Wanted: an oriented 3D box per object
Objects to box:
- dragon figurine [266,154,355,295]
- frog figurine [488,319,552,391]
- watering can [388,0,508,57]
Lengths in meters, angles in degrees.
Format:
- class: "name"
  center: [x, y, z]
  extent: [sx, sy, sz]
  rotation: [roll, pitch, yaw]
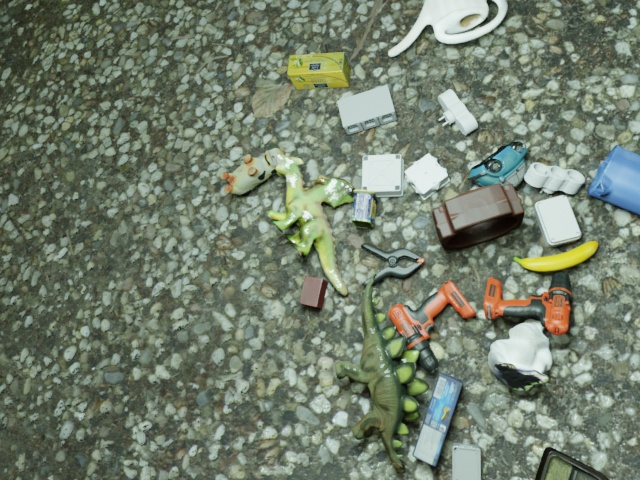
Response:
- class: "dragon figurine"
  center: [0.004, -0.071, 1.417]
  extent: [0.244, 0.121, 0.412]
  rotation: [-44, 84, -6]
- class: "frog figurine"
  center: [0.468, 0.262, 1.203]
  extent: [0.137, 0.120, 0.163]
  rotation: [2, 41, 25]
- class: "watering can"
  center: [0.349, -0.653, 1.474]
  extent: [0.347, 0.103, 0.228]
  rotation: [-12, 71, 12]
